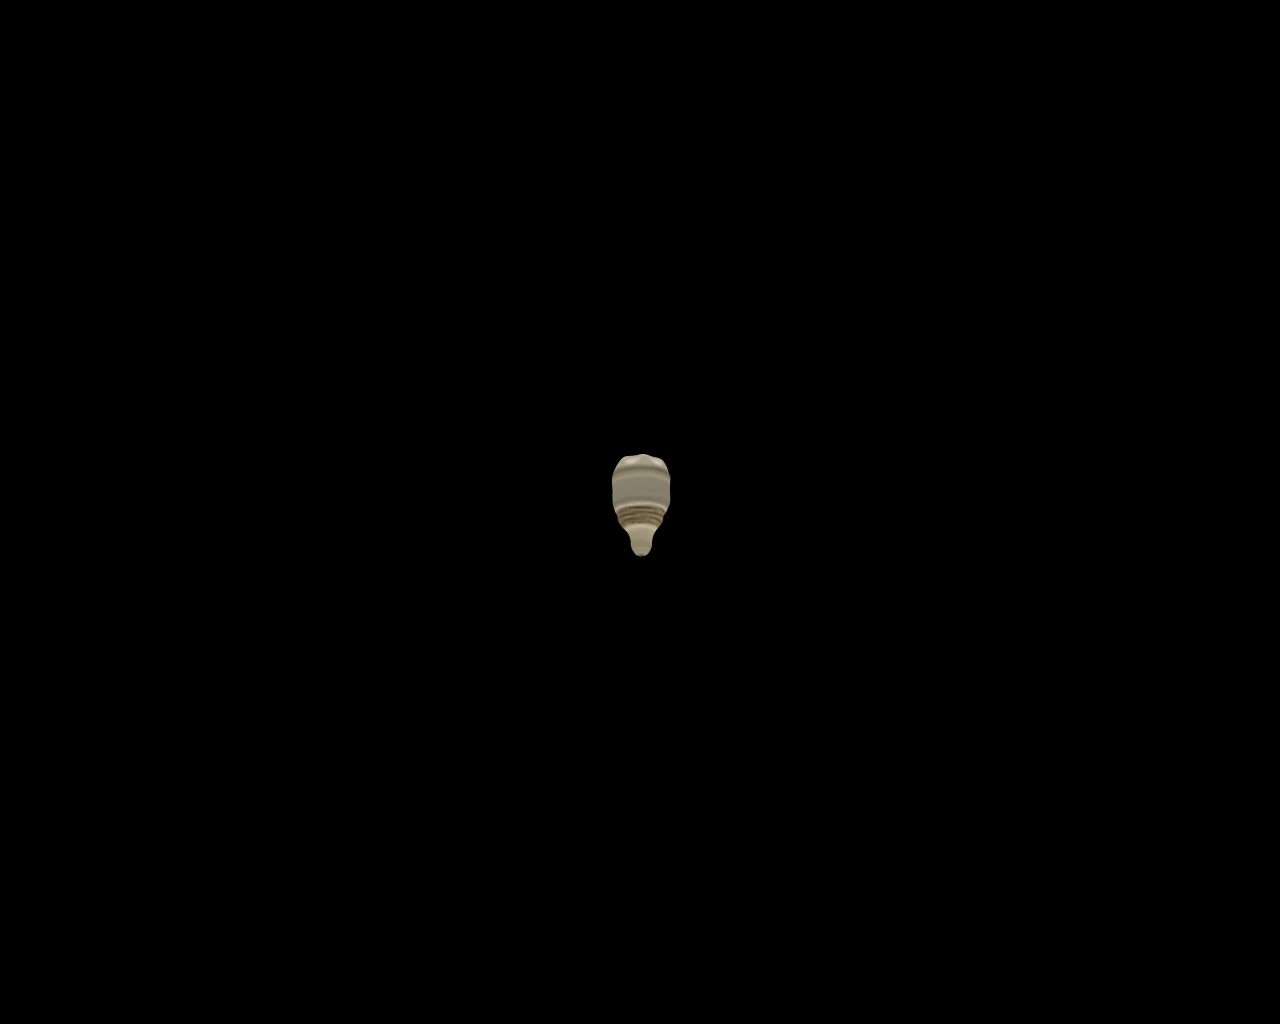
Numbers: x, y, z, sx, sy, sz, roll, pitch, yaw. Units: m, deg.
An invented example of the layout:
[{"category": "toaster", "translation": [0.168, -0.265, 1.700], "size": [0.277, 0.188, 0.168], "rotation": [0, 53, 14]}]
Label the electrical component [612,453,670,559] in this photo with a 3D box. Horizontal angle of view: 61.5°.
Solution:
[{"category": "electrical component", "translation": [0.001, -0.003, 0.650], "size": [0.035, 0.061, 0.035], "rotation": [0, -18, 0]}]
